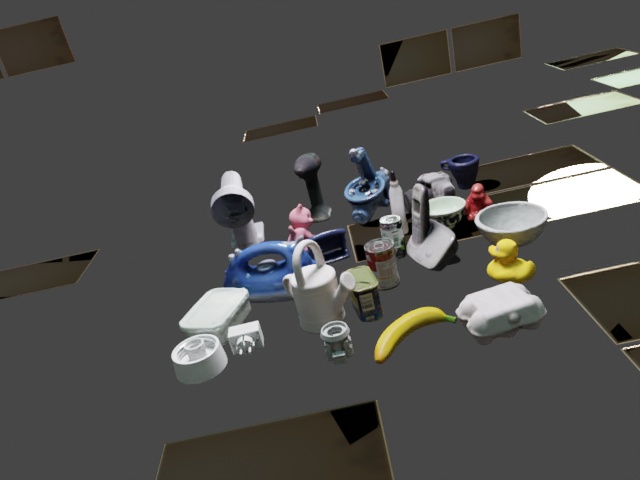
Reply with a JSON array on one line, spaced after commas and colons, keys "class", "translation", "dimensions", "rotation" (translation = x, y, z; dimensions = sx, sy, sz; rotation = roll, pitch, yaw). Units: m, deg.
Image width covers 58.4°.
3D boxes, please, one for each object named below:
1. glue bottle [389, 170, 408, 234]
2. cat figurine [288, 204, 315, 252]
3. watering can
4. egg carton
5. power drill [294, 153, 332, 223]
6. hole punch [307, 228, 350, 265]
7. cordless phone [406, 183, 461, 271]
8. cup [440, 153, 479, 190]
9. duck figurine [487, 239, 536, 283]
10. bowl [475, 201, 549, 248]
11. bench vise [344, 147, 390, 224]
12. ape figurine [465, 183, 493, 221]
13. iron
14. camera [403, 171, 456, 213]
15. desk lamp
[{"class": "glue bottle", "translation": [0.206, -0.105, 1.530], "dimensions": [0.037, 0.173, 0.078], "rotation": [-9, 25, 10]}, {"class": "cat figurine", "translation": [-0.059, -0.040, 1.590], "dimensions": [0.067, 0.118, 0.128], "rotation": [-2, 27, 22]}, {"class": "watering can", "translation": [-0.006, 0.090, 1.198], "dimensions": [0.172, 0.194, 0.101], "rotation": [-6, 26, 15]}, {"class": "egg carton", "translation": [0.339, 0.138, 1.075], "dimensions": [0.150, 0.069, 0.107], "rotation": [-17, 25, -8]}, {"class": "power drill", "translation": [-0.024, -0.163, 1.724], "dimensions": [0.075, 0.209, 0.229], "rotation": [-9, 25, 10]}, {"class": "hole punch", "translation": [0.014, 0.005, 1.490], "dimensions": [0.109, 0.091, 0.101], "rotation": [-16, 25, -7]}, {"class": "cordless phone", "translation": [0.255, -0.031, 1.336], "dimensions": [0.094, 0.185, 0.147], "rotation": [-21, 26, -16]}, {"class": "cup", "translation": [0.421, -0.201, 1.720], "dimensions": [0.117, 0.095, 0.092], "rotation": [1, 28, 28]}, {"class": "duck figurine", "translation": [0.407, 0.040, 1.227], "dimensions": [0.104, 0.086, 0.078], "rotation": [11, 34, 42]}, {"class": "bowl", "translation": [0.455, -0.027, 1.359], "dimensions": [0.167, 0.075, 0.167], "rotation": [-11, 25, 5]}, {"class": "bench vise", "translation": [0.132, -0.180, 1.670], "dimensions": [0.121, 0.220, 0.207], "rotation": [-5, 26, 16]}, {"class": "ape figurine", "translation": [0.419, -0.106, 1.524], "dimensions": [0.077, 0.092, 0.076], "rotation": [6, 31, 35]}, {"class": "iron", "translation": [-0.135, 0.065, 1.375], "dimensions": [0.258, 0.142, 0.118], "rotation": [-7, 26, 13]}, {"class": "camera", "translation": [0.304, -0.139, 1.640], "dimensions": [0.137, 0.101, 0.143], "rotation": [-17, 25, -7]}, {"class": "desk lamp", "translation": [-0.238, -0.081, 1.649], "dimensions": [0.118, 0.214, 0.203], "rotation": [-13, 25, 0]}]
